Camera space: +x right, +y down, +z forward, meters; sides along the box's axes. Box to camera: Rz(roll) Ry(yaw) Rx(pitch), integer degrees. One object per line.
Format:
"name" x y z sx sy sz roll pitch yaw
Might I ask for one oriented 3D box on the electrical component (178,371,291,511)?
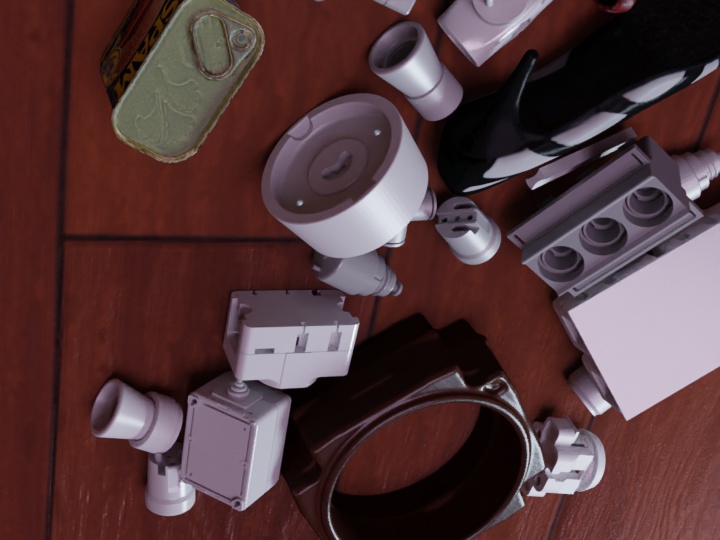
"electrical component" -0.093 0.122 0.825 0.061 0.062 0.096 -30 135 -58

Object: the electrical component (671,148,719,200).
"electrical component" 0.262 -0.075 0.867 0.078 0.040 0.040 -29 128 -3

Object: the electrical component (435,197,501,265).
"electrical component" 0.081 -0.031 0.814 0.040 0.040 0.046 -40 146 6

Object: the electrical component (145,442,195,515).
"electrical component" -0.151 0.165 0.856 0.040 0.040 0.046 -5 117 -19

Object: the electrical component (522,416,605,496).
"electrical component" 0.187 0.173 0.990 0.057 0.058 0.078 9 118 -24

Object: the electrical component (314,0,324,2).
"electrical component" -0.035 -0.215 0.649 0.077 0.043 0.079 27 108 -34

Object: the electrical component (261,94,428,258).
"electrical component" -0.006 -0.059 0.728 0.108 0.108 0.060 -38 134 5

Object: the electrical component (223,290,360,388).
"electrical component" -0.054 0.052 0.813 0.089 0.050 0.055 0 122 -22

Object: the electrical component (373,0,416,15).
"electrical component" 0.042 -0.205 0.685 0.076 0.047 0.083 18 113 -30

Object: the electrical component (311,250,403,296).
"electrical component" 0.000 0.000 0.808 0.078 0.040 0.040 27 108 -34

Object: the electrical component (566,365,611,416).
"electrical component" 0.219 0.098 0.961 0.055 0.045 0.045 -39 128 6

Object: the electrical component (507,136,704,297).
"electrical component" 0.184 -0.042 0.815 0.079 0.063 0.121 39 126 -20

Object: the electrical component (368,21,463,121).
"electrical component" 0.041 -0.133 0.738 0.044 0.044 0.065 -42 132 8

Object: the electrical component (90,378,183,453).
"electrical component" -0.168 0.111 0.808 0.055 0.045 0.045 26 109 -34

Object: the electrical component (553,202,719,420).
"electrical component" 0.269 0.027 0.898 0.186 0.060 0.105 -30 101 -2

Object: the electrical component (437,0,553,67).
"electrical component" 0.093 -0.178 0.709 0.077 0.079 0.043 -41 88 7
